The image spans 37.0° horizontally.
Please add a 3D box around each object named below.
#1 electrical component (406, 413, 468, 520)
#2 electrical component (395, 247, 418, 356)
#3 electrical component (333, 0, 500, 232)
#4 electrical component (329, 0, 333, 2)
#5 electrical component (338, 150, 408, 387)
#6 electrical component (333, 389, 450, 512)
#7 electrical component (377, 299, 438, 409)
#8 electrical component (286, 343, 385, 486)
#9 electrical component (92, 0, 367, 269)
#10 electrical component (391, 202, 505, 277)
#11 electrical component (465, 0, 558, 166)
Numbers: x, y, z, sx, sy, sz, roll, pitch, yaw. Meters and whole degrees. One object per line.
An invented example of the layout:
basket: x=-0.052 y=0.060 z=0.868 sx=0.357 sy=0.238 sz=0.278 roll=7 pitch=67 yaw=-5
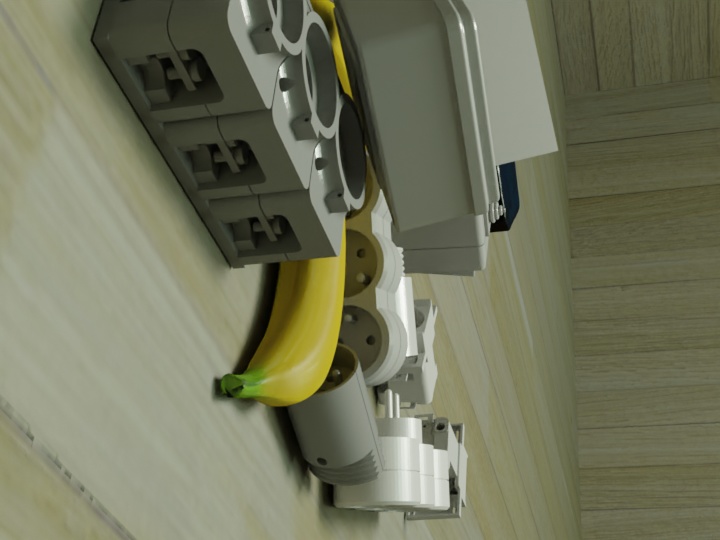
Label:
electrical component: x=0.055 y=0.146 z=0.820 sx=0.063 sy=0.042 sz=0.081 roll=68 pitch=21 yaw=-45
electrical component: x=0.013 y=0.016 z=0.698 sx=0.043 sy=0.043 sz=0.081 roll=9 pitch=76 yaw=-75
electrical component: x=0.025 y=-0.094 z=0.544 sx=0.108 sy=0.056 sz=0.108 roll=-106 pitch=-178 yaw=-53
electrical component: x=-0.022 y=-0.177 z=0.628 sx=0.081 sy=0.043 sz=0.043 roll=7 pitch=78 yaw=-75
electrical component: x=0.000 y=0.000 z=0.637 sx=0.074 sy=0.052 sz=0.138 roll=23 pitch=63 yaw=-74
electrical component: x=0.021 y=0.113 z=0.678 sx=0.138 sy=0.052 sz=0.073 roll=41 pitch=46 yaw=-69
electrical component: x=0.031 y=0.059 z=0.757 sx=0.081 sy=0.042 sz=0.063 roll=-68 pitch=151 yaw=-59
electrical component: x=-0.013 y=0.084 z=0.576 sx=0.043 sy=0.043 sz=0.081 roll=-74 pitch=155 yaw=-54
electrical component: x=-0.046 y=-0.081 z=0.468 sx=0.150 sy=0.062 sz=0.089 roll=66 pitch=24 yaw=-52
electrical component: x=0.058 y=-0.033 z=0.784 sx=0.061 sy=0.096 sz=0.061 roll=-75 pitch=159 yaw=-55
electrical component: x=0.053 y=-0.157 z=0.717 sx=0.060 sy=0.105 sz=0.186 roll=-159 pitch=-124 yaw=-80
